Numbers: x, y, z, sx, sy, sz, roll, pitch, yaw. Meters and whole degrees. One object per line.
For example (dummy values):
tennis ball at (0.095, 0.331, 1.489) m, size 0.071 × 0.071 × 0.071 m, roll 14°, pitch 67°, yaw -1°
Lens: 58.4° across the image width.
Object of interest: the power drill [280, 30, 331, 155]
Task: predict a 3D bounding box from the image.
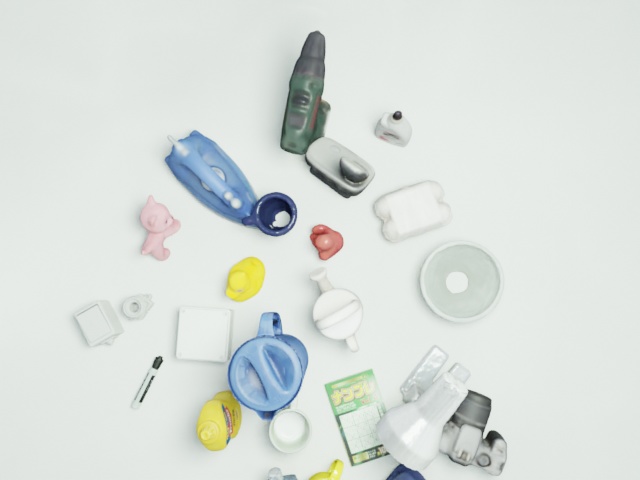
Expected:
power drill at (-0.025, -0.277, 1.160) m, size 0.075 × 0.208 × 0.230 m, roll 12°, pitch 86°, yaw 5°

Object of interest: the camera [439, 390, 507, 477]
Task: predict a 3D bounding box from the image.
camera at (0.309, 0.378, 1.138) m, size 0.143 × 0.101 × 0.137 m, roll 20°, pitch 87°, yaw 5°

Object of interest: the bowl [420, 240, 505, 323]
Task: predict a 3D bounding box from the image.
bowl at (0.286, 0.086, 1.177) m, size 0.167 × 0.075 × 0.167 m, roll 0°, pitch 85°, yaw 4°

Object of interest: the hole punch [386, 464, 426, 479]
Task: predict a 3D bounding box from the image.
hole punch at (0.174, 0.518, 1.140) m, size 0.101 × 0.091 × 0.108 m, roll -45°, pitch 84°, yaw -1°

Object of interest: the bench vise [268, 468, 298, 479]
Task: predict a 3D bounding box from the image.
bench vise at (-0.082, 0.557, 1.088) m, size 0.121 × 0.220 × 0.207 m, roll -29°, pitch 84°, yaw 1°

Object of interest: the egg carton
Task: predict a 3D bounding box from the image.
egg carton at (0.194, -0.062, 1.198) m, size 0.150 × 0.069 × 0.107 m, roll -20°, pitch 84°, yaw 2°

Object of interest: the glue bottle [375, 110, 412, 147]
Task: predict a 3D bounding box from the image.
glue bottle at (0.152, -0.233, 1.162) m, size 0.078 × 0.173 × 0.037 m, roll 17°, pitch 86°, yaw 5°

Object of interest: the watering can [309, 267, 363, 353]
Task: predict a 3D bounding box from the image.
watering can at (0.030, 0.140, 1.128) m, size 0.173 × 0.194 × 0.101 m, roll 42°, pitch 89°, yaw 6°

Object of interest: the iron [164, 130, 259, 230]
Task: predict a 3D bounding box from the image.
iron at (-0.216, -0.122, 1.192) m, size 0.258 × 0.141 × 0.118 m, roll 44°, pitch 89°, yaw 6°

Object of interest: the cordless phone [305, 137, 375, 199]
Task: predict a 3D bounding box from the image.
cordless phone at (0.038, -0.159, 1.157) m, size 0.147 × 0.185 × 0.094 m, roll 33°, pitch 88°, yaw 6°

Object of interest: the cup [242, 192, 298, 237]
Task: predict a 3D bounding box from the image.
cup at (-0.100, -0.045, 1.202) m, size 0.117 × 0.095 × 0.092 m, roll -14°, pitch 84°, yaw 2°

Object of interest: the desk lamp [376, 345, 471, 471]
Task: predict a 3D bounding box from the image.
desk lamp at (0.204, 0.314, 1.093) m, size 0.118 × 0.213 × 0.203 m, roll 37°, pitch 88°, yaw 6°

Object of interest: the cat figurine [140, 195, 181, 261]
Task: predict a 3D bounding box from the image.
cat figurine at (-0.347, -0.024, 1.204) m, size 0.067 × 0.118 × 0.128 m, roll 18°, pitch 87°, yaw 5°

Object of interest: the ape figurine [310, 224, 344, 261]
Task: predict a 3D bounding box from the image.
ape figurine at (0.011, 0.004, 1.192) m, size 0.076 × 0.092 × 0.078 m, roll 5°, pitch 85°, yaw 4°

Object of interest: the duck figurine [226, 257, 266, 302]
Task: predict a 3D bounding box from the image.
duck figurine at (-0.161, 0.082, 1.200) m, size 0.077 × 0.086 × 0.104 m, roll 35°, pitch 88°, yaw 6°
